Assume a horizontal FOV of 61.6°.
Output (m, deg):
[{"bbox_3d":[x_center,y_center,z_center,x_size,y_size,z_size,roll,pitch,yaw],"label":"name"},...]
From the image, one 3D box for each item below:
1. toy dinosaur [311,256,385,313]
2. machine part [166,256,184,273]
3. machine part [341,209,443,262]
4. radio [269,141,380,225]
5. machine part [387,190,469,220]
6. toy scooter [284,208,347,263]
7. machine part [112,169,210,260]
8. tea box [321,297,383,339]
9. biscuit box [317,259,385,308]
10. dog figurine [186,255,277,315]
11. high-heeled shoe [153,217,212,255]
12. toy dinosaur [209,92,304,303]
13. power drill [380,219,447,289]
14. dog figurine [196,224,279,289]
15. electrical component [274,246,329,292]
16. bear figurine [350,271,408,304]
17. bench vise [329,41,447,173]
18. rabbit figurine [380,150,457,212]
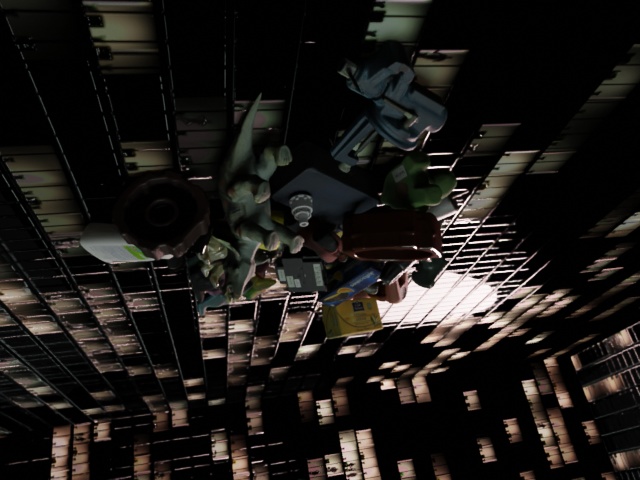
[{"bbox_3d":[0.066,0.092,1.519,0.199,0.105,0.470,1,142,-6],"label":"toy dinosaur"},{"bbox_3d":[-0.353,0.033,1.298,0.084,0.039,0.138,-28,160,-20],"label":"machine part"},{"bbox_3d":[0.160,-0.007,1.182,0.201,0.087,0.201,-3,171,21],"label":"machine part"},{"bbox_3d":[0.008,-0.111,1.129,0.131,0.073,0.229,-29,146,34],"label":"radio"},{"bbox_3d":[0.239,-0.070,1.287,0.243,0.079,0.079,-23,151,24],"label":"machine part"},{"bbox_3d":[-0.003,-0.004,1.226,0.075,0.184,0.135,-52,134,-2],"label":"toy scooter"},{"bbox_3d":[-0.300,-0.048,1.026,0.179,0.179,0.056,-7,155,-8],"label":"machine part"},{"bbox_3d":[0.093,0.221,1.531,0.169,0.098,0.068,-3,165,-41],"label":"tea box"},{"bbox_3d":[0.079,0.104,1.400,0.062,0.059,0.202,27,132,-32],"label":"biscuit box"},{"bbox_3d":[-0.228,0.099,1.412,0.219,0.109,0.191,-16,135,-16],"label":"dog figurine"},{"bbox_3d":[-0.328,0.010,1.159,0.249,0.145,0.086,-30,147,30],"label":"high-heeled shoe"},{"bbox_3d":[-0.143,-0.082,1.035,0.192,0.404,0.131,13,-155,34],"label":"toy dinosaur"},{"bbox_3d":[0.247,0.050,1.387,0.086,0.232,0.207,25,166,41],"label":"power drill"},{"bbox_3d":[-0.202,-0.001,1.266,0.190,0.121,0.172,-30,132,-18],"label":"dog figurine"},{"bbox_3d":[-0.048,0.074,1.382,0.134,0.058,0.114,0,122,11],"label":"electrical component"},{"bbox_3d":[0.167,0.130,1.641,0.196,0.131,0.120,6,-157,35],"label":"bear figurine"},{"bbox_3d":[0.090,-0.207,0.919,0.223,0.129,0.240,10,139,-38],"label":"bench vise"},{"bbox_3d":[0.226,-0.106,1.176,0.170,0.121,0.159,-9,156,-39],"label":"rabbit figurine"}]
